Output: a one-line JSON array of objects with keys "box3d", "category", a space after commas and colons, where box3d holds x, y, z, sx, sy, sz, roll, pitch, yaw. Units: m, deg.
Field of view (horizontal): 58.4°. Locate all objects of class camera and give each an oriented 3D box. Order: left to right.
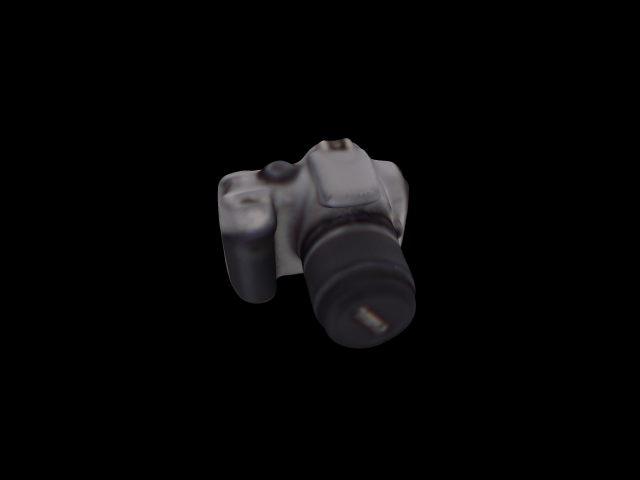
[{"box3d": [0.004, 0.001, 0.400, 0.143, 0.101, 0.136, -8, 43, -8], "category": "camera"}]
